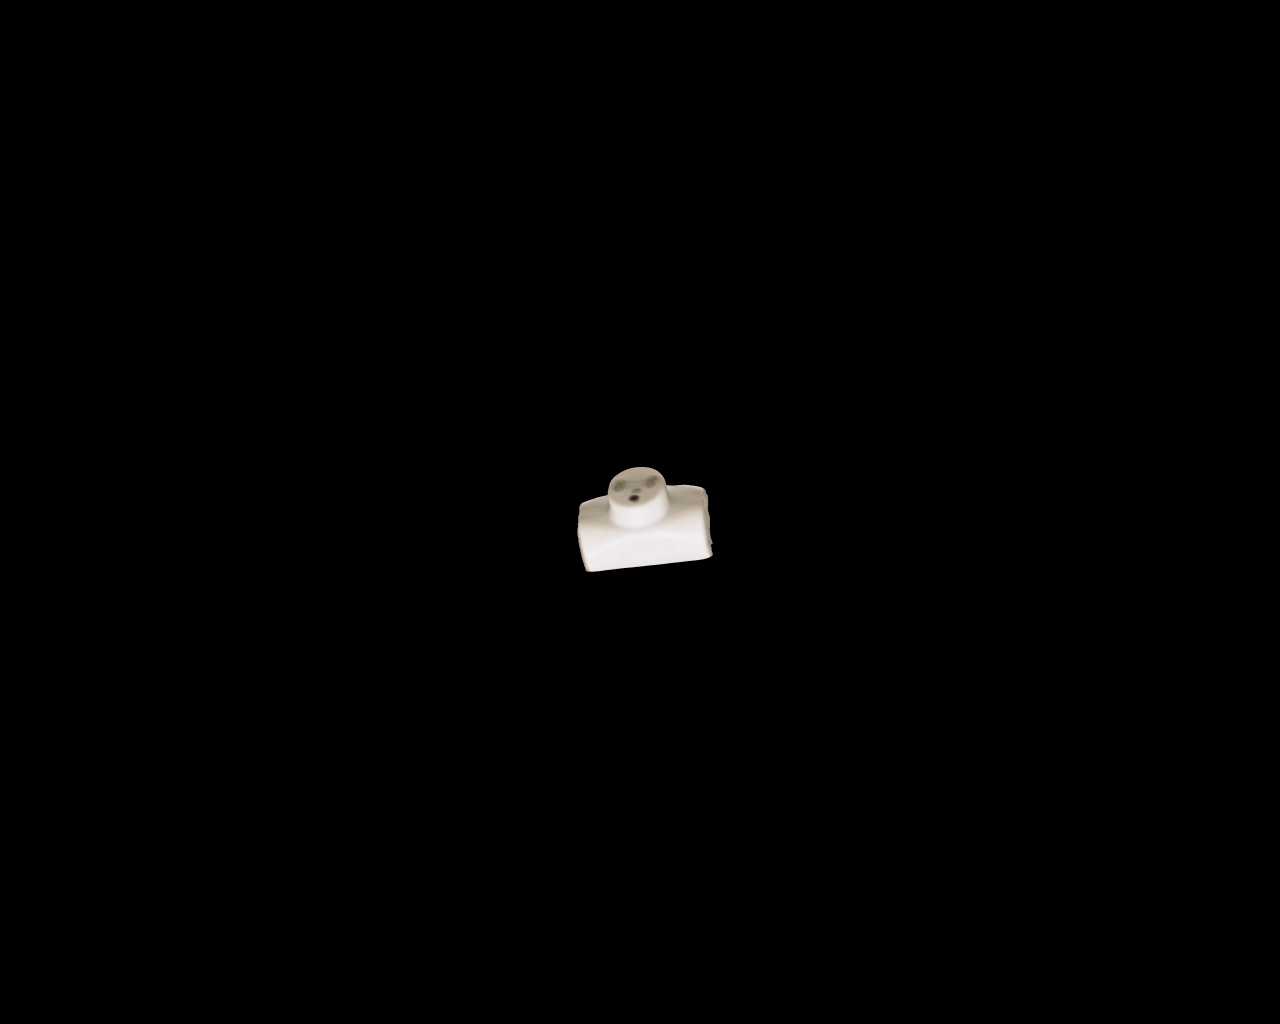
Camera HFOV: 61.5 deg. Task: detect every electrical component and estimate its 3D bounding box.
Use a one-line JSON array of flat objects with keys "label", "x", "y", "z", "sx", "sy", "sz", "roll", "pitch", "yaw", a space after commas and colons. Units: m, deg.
[{"label": "electrical component", "x": 0.001, "y": -0.003, "z": 0.650, "sx": 0.077, "sy": 0.079, "sz": 0.044, "roll": -7, "pitch": 40, "yaw": 6}]
